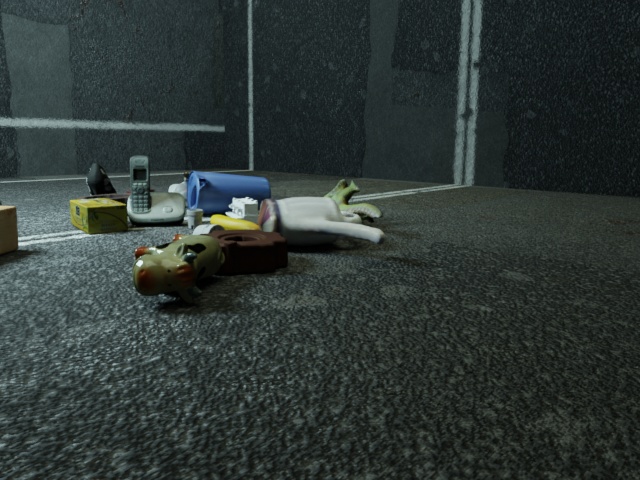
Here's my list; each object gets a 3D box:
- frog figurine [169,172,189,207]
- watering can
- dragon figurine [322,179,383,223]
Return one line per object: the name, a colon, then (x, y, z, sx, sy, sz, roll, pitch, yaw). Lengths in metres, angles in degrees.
frog figurine: (-0.455, -0.149, 1.742, 0.157, 0.122, 0.139, -35, 2, 28)
watering can: (-0.012, -0.035, 1.082, 0.225, 0.103, 0.350, -3, 10, -15)
dragon figurine: (0.004, -0.069, 1.369, 0.243, 0.121, 0.413, -18, 11, -6)
